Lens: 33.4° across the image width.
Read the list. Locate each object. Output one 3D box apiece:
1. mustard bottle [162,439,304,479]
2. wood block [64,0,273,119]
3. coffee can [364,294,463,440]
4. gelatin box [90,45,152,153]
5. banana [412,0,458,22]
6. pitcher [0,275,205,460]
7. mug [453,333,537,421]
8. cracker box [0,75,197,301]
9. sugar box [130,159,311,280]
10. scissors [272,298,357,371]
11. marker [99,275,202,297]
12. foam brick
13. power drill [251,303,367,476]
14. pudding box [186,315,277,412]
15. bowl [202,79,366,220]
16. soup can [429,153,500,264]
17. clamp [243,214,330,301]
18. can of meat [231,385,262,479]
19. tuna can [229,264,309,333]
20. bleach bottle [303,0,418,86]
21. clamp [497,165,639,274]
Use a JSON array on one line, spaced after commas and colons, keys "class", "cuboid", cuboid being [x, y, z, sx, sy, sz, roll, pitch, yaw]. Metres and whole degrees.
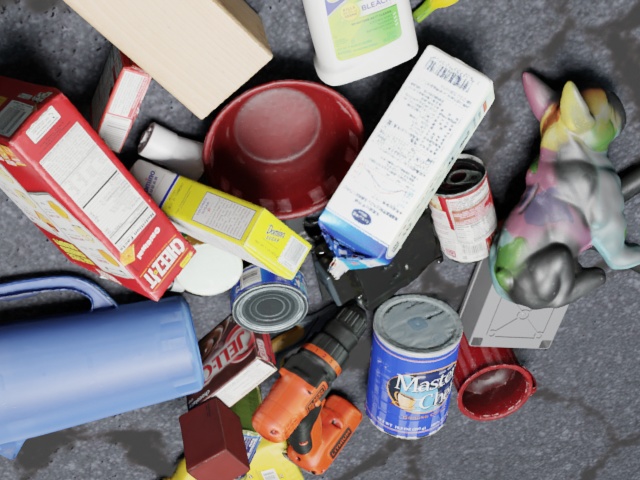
[{"class": "mustard bottle", "cuboid": [-0.123, 0.298, 1.344, 0.191, 0.058, 0.096, -19, 133, 1]}, {"class": "wood block", "cuboid": [-0.146, -0.214, 0.922, 0.091, 0.090, 0.205, -39, 125, 17]}, {"class": "coffee can", "cuboid": [0.108, 0.149, 1.253, 0.102, 0.103, 0.140, -4, 128, -10]}, {"class": "gelatin box", "cuboid": [-0.184, -0.137, 0.983, 0.030, 0.073, 0.089, 15, 122, -24]}, {"class": "banana", "cuboid": [0.102, -0.286, 0.956, 0.069, 0.037, 0.198, -18, 129, 0]}, {"class": "pitcher", "cuboid": [-0.254, 0.124, 1.146, 0.242, 0.145, 0.149, -12, 141, -8]}, {"class": "mug", "cuboid": [0.211, 0.160, 1.298, 0.117, 0.081, 0.093, 12, 124, -21]}, {"class": "cracker box", "cuboid": [-0.231, -0.051, 0.981, 0.072, 0.164, 0.213, -51, 130, -18]}, {"class": "sugar box", "cuboid": [-0.102, -0.021, 1.023, 0.048, 0.176, 0.093, -60, 144, -7]}, {"class": "scissors", "cuboid": [0.014, 0.101, 1.251, 0.202, 0.016, 0.096, -21, 131, 3]}, {"class": "marker", "cuboid": [-0.178, 0.043, 1.159, 0.121, 0.020, 0.020, 13, 123, -21]}, {"class": "foam brick", "cuboid": [-0.115, 0.221, 1.159, 0.053, 0.078, 0.051, -29, 131, 11]}, {"class": "power drill", "cuboid": [0.001, 0.180, 1.239, 0.184, 0.057, 0.187, -49, 151, -20]}, {"class": "pudding box", "cuboid": [-0.104, 0.139, 1.205, 0.114, 0.090, 0.039, -42, 125, 20]}, {"class": "bowl", "cuboid": [-0.038, -0.100, 1.057, 0.162, 0.055, 0.162, -6, 128, -8]}, {"class": "soup can", "cuboid": [0.154, -0.032, 1.145, 0.068, 0.068, 0.102, -19, 129, 2]}, {"class": "clamp", "cuboid": [-0.008, 0.001, 1.155, 0.120, 0.039, 0.172, 15, 129, -31]}, {"class": "can of meat", "cuboid": [-0.104, 0.223, 1.264, 0.057, 0.102, 0.084, 12, 121, -20]}, {"class": "tuna can", "cuboid": [-0.055, 0.063, 1.158, 0.086, 0.034, 0.086, -5, 137, -5]}, {"class": "bleach bottle", "cuboid": [0.014, -0.266, 0.937, 0.102, 0.068, 0.251, -20, 127, 0]}, {"class": "clamp", "cuboid": [0.303, -0.030, 1.201, 0.209, 0.036, 0.165, 1, 123, -10]}]
